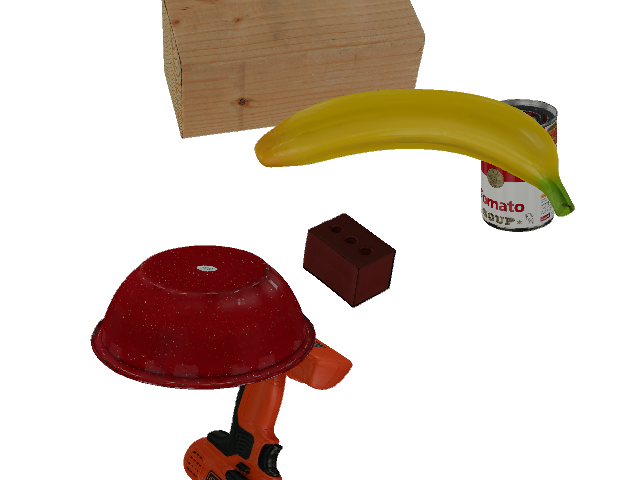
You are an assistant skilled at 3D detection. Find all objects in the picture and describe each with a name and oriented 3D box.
[{"bbox_3d":[0.177,-0.067,0.958,0.068,0.102,0.068,-4,29,2],"label":"soup can"},{"bbox_3d":[0.061,-0.064,0.659,0.198,0.069,0.037,9,-36,7],"label":"banana"},{"bbox_3d":[-0.026,-0.161,0.918,0.206,0.090,0.091,-9,-35,-13],"label":"wood block"},{"bbox_3d":[-0.040,0.180,0.978,0.057,0.188,0.185,14,11,-47],"label":"power drill"},{"bbox_3d":[0.028,0.019,1.059,0.052,0.051,0.078,-26,47,-34],"label":"foam brick"},{"bbox_3d":[-0.082,0.045,0.762,0.162,0.055,0.162,2,21,-1],"label":"bowl"}]
